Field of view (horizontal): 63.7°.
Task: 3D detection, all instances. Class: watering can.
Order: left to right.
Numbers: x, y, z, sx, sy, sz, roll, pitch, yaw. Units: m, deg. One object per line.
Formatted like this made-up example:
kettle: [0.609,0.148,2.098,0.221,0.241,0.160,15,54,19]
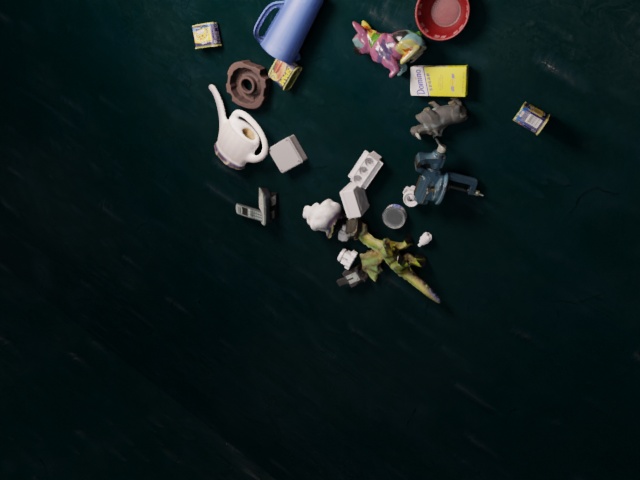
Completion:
watering can: [-0.341,-0.418,1.994,0.349,0.105,0.220,46,126,9]

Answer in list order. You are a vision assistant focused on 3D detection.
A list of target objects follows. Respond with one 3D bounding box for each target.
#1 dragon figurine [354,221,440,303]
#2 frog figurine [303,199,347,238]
dragon figurine: [0.262,0.093,1.946,0.240,0.124,0.409,-25,98,51]
frog figurine: [0.006,-0.099,1.960,0.161,0.122,0.137,34,91,19]
